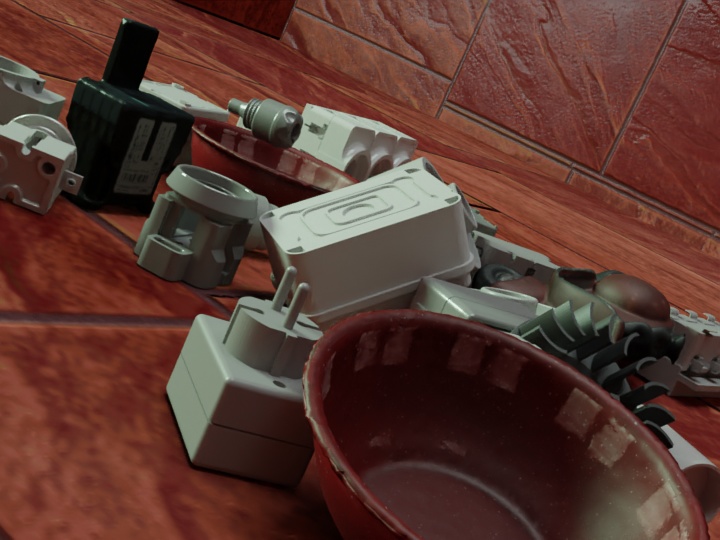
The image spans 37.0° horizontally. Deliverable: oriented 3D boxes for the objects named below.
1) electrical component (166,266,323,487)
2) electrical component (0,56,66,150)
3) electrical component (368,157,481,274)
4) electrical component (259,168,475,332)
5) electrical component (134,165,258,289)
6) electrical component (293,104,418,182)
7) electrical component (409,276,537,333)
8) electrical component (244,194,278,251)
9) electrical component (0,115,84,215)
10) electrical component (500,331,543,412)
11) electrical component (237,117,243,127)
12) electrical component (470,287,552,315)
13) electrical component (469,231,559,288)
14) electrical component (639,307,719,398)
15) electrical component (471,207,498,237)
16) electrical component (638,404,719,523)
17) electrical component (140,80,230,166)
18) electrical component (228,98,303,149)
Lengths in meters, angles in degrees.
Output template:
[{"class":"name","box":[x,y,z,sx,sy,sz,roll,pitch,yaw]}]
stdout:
[{"class":"electrical component","box":[-0.040,0.036,0.440,0.047,0.076,0.065,18,14,-25]},{"class":"electrical component","box":[-0.251,-0.113,0.720,0.089,0.055,0.050,23,12,-5]},{"class":"electrical component","box":[0.057,-0.037,0.845,0.108,0.060,0.108,57,14,-23]},{"class":"electrical component","box":[0.004,-0.012,0.653,0.113,0.057,0.078,-18,26,-13]},{"class":"electrical component","box":[-0.096,-0.027,0.647,0.058,0.057,0.078,27,13,15]},{"class":"electrical component","box":[-0.008,-0.099,1.038,0.062,0.089,0.150,29,13,23]},{"class":"electrical component","box":[0.064,0.048,0.618,0.096,0.061,0.061,16,15,-34]},{"class":"electrical component","box":[-0.073,-0.032,0.750,0.078,0.040,0.040,17,14,-30]},{"class":"electrical component","box":[-0.198,-0.066,0.647,0.066,0.048,0.055,22,20,-10]},{"class":"electrical component","box":[0.059,0.066,0.495,0.080,0.080,0.051,27,7,11]},{"class":"electrical component","box":[-0.093,-0.132,1.081,0.061,0.061,0.096,24,12,-1]},{"class":"electrical component","box":[0.097,0.047,0.741,0.099,0.064,0.099,12,6,-1]},{"class":"electrical component","box":[0.124,0.009,0.912,0.089,0.055,0.050,17,14,-30]},{"class":"electrical component","box":[0.293,0.073,0.944,0.079,0.063,0.121,34,16,38]},{"class":"electrical component","box":[0.076,-0.031,0.976,0.096,0.061,0.061,20,13,-19]},{"class":"electrical component","box":[0.163,0.107,0.603,0.043,0.043,0.081,19,13,-24]},{"class":"electrical component","box":[-0.164,-0.120,0.900,0.062,0.061,0.096,28,13,16]},{"class":"electrical component","box":[-0.079,-0.123,0.874,0.061,0.035,0.035,25,12,15]}]
